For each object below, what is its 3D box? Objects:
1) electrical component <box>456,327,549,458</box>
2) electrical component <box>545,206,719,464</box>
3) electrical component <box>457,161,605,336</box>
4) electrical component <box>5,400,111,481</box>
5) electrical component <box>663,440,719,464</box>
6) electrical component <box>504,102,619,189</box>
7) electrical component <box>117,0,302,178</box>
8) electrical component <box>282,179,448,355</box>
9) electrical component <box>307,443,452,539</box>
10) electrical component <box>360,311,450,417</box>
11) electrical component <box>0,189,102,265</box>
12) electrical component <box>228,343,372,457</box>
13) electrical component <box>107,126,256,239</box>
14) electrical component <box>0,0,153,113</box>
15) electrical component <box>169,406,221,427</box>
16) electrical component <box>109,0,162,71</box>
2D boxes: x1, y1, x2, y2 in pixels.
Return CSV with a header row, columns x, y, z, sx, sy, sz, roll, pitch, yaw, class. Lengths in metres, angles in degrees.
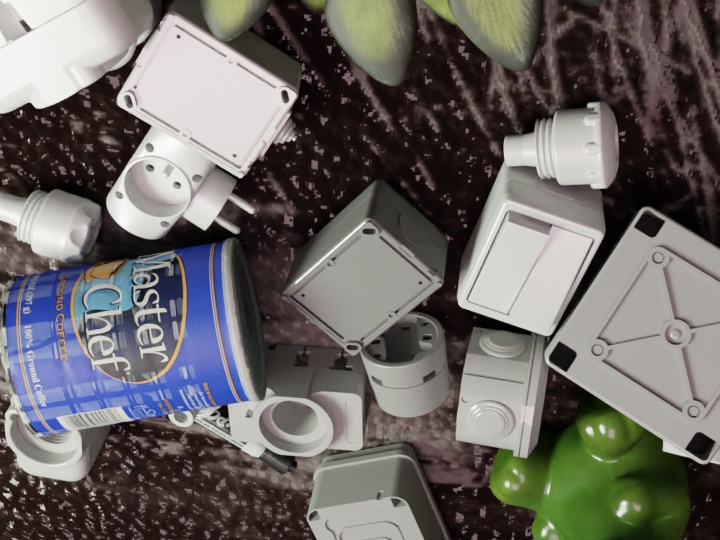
x,y,z,sx,sy,sz,roll,pitch,yaw,class
0.092,0.076,0.682,0.051,0.080,0.080,8,124,10,electrical component
0.178,0.036,0.614,0.109,0.056,0.108,33,95,11,electrical component
0.098,-0.006,0.637,0.062,0.061,0.096,19,124,-3,electrical component
-0.212,0.100,0.759,0.054,0.059,0.095,9,124,3,electrical component
0.226,0.082,0.675,0.043,0.077,0.079,7,171,39,electrical component
0.113,-0.069,0.605,0.062,0.048,0.048,-2,123,19,electrical component
-0.076,-0.102,0.602,0.096,0.061,0.061,31,114,-15,electrical component
0.000,0.000,0.658,0.062,0.061,0.096,40,120,-17,electrical component
0.017,0.187,0.780,0.078,0.057,0.113,-13,120,17,electrical component
0.031,0.062,0.698,0.055,0.055,0.047,-5,126,12,electrical component
-0.198,-0.031,0.681,0.062,0.043,0.043,19,124,-2,electrical component
-0.040,0.087,0.725,0.089,0.055,0.050,3,123,7,electrical component
-0.102,-0.050,0.652,0.079,0.044,0.077,33,122,-13,electrical component
-0.156,-0.121,0.539,0.095,0.053,0.059,-21,116,21,electrical component
-0.110,0.079,0.727,0.043,0.062,0.043,7,124,10,electrical component
-0.137,-0.140,0.591,0.045,0.055,0.045,4,124,6,electrical component
